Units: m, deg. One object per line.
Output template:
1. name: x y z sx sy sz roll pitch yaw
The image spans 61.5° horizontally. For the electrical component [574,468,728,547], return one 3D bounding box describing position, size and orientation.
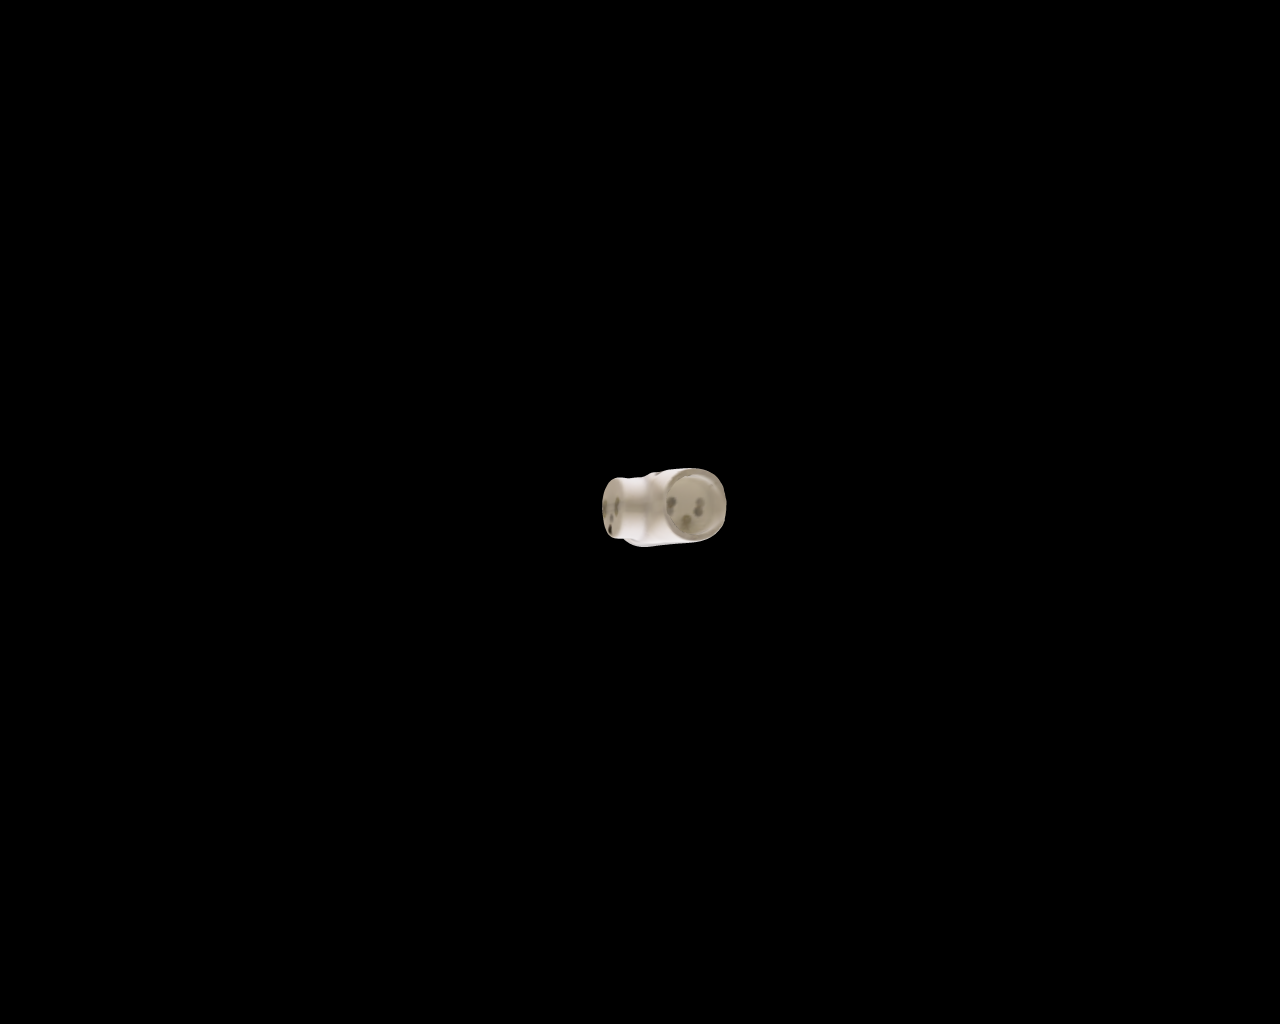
1. electrical component: 0.001 -0.003 0.650 0.079 0.044 0.077 2 -5 -24
